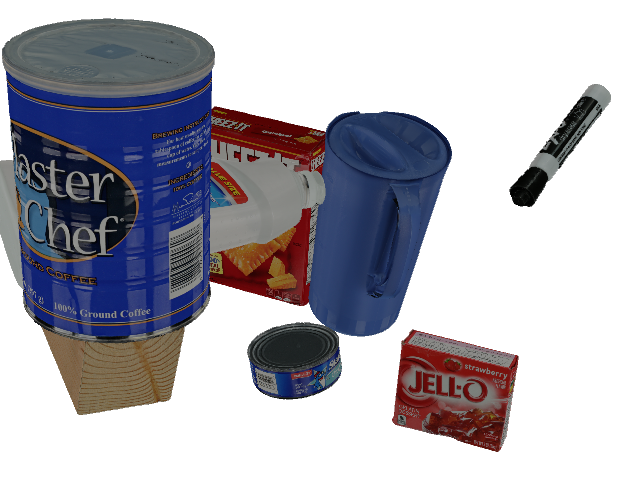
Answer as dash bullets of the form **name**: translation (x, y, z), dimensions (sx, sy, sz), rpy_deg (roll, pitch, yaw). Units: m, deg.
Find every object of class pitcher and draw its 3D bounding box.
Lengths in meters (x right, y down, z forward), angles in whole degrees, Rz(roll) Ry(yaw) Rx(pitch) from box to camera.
- **pitcher**: translation (0.057, -0.007, 1.166), dimensions (0.145, 0.243, 0.149), rpy_deg (26, 41, 20)

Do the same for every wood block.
- **wood block**: translation (-0.209, 0.054, 0.993), dimensions (0.090, 0.091, 0.206), rpy_deg (-5, 36, -29)

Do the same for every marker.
- **marker**: translation (0.165, -0.065, 0.736), dimensions (0.020, 0.020, 0.121), rpy_deg (0, 41, 50)

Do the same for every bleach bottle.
- **bleach bottle**: translation (-0.118, -0.029, 0.831), dimensions (0.250, 0.068, 0.103), rpy_deg (-10, 46, -24)

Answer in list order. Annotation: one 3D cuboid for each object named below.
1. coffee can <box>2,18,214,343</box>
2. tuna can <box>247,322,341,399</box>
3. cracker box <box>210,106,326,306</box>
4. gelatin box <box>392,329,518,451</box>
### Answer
- **coffee can**: translation (-0.107, -0.033, 0.555), dimensions (0.103, 0.140, 0.103), rpy_deg (3, 28, -2)
- **tuna can**: translation (-0.023, 0.111, 0.990), dimensions (0.086, 0.034, 0.086), rpy_deg (-7, 24, 3)
- **cracker box**: translation (-0.076, -0.039, 1.304), dimensions (0.164, 0.214, 0.072), rpy_deg (15, 31, 20)
- **gelatin box**: translation (0.104, 0.116, 0.828), dimensions (0.089, 0.073, 0.030), rpy_deg (12, 23, 19)
